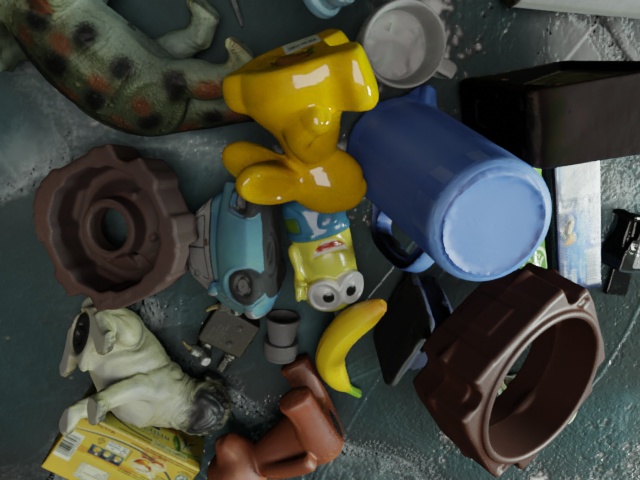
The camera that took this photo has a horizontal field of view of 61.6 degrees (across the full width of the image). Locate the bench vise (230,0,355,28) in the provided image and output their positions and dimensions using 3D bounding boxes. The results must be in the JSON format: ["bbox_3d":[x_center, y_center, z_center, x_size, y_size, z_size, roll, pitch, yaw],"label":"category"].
[{"bbox_3d":[0.009,-0.280,0.509,0.241,0.224,0.128,5,128,25],"label":"bench vise"}]

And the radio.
[{"bbox_3d":[0.230,-0.132,0.535,0.131,0.230,0.073,-9,107,1],"label":"radio"}]

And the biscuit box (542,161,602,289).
[{"bbox_3d":[0.301,-0.036,0.658,0.059,0.063,0.202,-12,109,-3],"label":"biscuit box"}]

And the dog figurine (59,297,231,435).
[{"bbox_3d":[-0.202,0.155,0.661,0.190,0.121,0.172,13,70,-44],"label":"dog figurine"}]

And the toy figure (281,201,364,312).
[{"bbox_3d":[0.002,-0.003,0.627,0.082,0.089,0.180,-13,100,13],"label":"toy figure"}]

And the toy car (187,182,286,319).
[{"bbox_3d":[-0.100,0.007,0.609,0.103,0.109,0.161,-3,99,13],"label":"toy car"}]

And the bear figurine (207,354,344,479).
[{"bbox_3d":[-0.074,0.253,0.682,0.196,0.120,0.131,-24,105,7],"label":"bear figurine"}]

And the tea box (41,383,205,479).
[{"bbox_3d":[-0.247,0.271,0.690,0.169,0.068,0.098,35,101,-17],"label":"tea box"}]

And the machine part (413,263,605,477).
[{"bbox_3d":[0.215,0.143,0.592,0.201,0.087,0.201,-42,128,-12],"label":"machine part"}]

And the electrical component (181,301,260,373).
[{"bbox_3d":[-0.120,0.114,0.667,0.078,0.045,0.102,37,100,-14],"label":"electrical component"}]

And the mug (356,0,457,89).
[{"bbox_3d":[0.084,-0.199,0.560,0.109,0.107,0.080,14,106,-15],"label":"mug"}]

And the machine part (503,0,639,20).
[{"bbox_3d":[0.289,-0.281,0.572,0.243,0.079,0.079,2,107,-8],"label":"machine part"}]

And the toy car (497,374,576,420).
[{"bbox_3d":[0.244,0.207,0.722,0.202,0.073,0.056,15,109,-11],"label":"toy car"}]

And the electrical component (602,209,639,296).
[{"bbox_3d":[0.408,0.022,0.697,0.075,0.048,0.119,10,104,-8],"label":"electrical component"}]

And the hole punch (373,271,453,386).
[{"bbox_3d":[0.132,0.113,0.654,0.092,0.142,0.115,17,118,-10],"label":"hole punch"}]

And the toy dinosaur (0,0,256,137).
[{"bbox_3d":[-0.200,-0.180,0.534,0.404,0.131,0.192,37,112,-20],"label":"toy dinosaur"}]

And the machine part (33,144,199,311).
[{"bbox_3d":[-0.218,-0.013,0.579,0.180,0.056,0.179,3,99,17],"label":"machine part"}]

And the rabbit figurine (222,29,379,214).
[{"bbox_3d":[-0.011,-0.091,0.515,0.162,0.122,0.173,-28,127,-7],"label":"rabbit figurine"}]
